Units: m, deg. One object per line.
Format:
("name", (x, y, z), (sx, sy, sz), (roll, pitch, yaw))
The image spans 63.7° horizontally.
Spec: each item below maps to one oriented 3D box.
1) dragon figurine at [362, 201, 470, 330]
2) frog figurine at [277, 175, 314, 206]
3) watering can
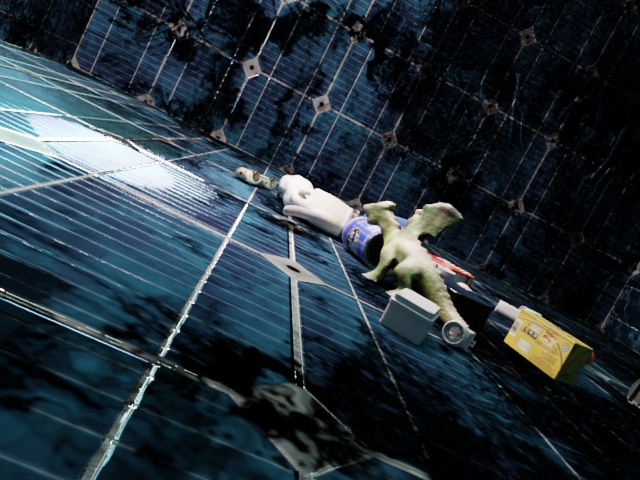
("dragon figurine", (0.230, 0.021, 1.164), (0.121, 0.242, 0.415), (28, 3, -45))
("frog figurine", (-0.079, -0.159, 1.708), (0.137, 0.123, 0.159), (47, -5, 0))
("watering can", (0.005, -0.077, 1.529), (0.224, 0.103, 0.352), (30, 18, 0))
